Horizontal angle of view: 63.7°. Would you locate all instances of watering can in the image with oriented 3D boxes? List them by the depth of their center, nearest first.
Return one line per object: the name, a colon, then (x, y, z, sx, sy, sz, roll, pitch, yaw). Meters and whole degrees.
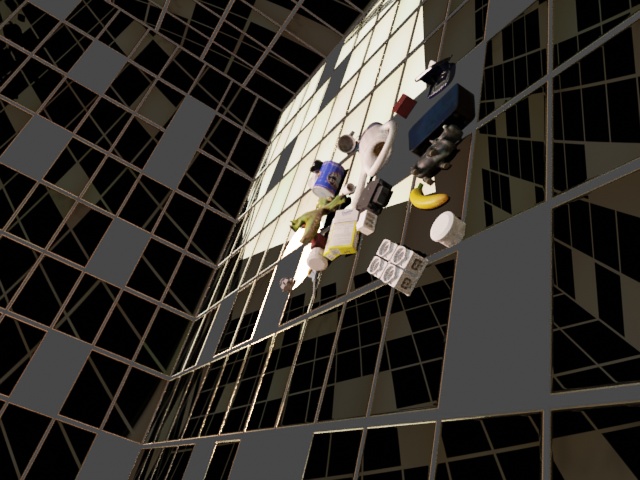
watering can: (0.187, -0.297, 1.905, 0.229, 0.103, 0.341, -95, 29, -60)

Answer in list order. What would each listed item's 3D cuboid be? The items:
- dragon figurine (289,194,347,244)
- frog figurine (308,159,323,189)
dragon figurine: (0.006, -0.102, 2.024, 0.242, 0.121, 0.414, -43, 13, 5)
frog figurine: (0.004, -0.278, 2.371, 0.141, 0.123, 0.155, -100, 6, -50)
